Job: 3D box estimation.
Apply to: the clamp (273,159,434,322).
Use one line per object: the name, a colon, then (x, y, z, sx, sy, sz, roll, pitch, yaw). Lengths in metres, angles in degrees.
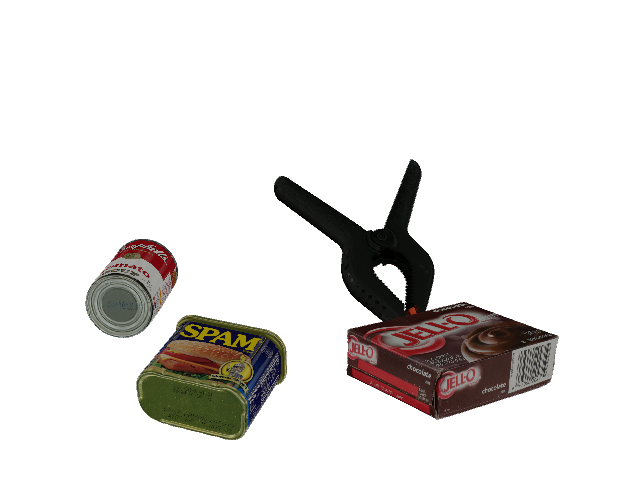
clamp: (0.047, 0.004, 1.073, 0.164, 0.210, 0.036, -4, -36, -15)

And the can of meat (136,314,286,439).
can of meat: (-0.090, 0.112, 0.879, 0.102, 0.057, 0.083, 10, 31, 17)

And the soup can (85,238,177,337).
soup can: (-0.186, 0.047, 1.058, 0.068, 0.068, 0.102, 0, 19, 7)

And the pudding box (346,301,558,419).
pudding box: (0.087, 0.077, 0.712, 0.113, 0.039, 0.090, -7, 18, -37)
